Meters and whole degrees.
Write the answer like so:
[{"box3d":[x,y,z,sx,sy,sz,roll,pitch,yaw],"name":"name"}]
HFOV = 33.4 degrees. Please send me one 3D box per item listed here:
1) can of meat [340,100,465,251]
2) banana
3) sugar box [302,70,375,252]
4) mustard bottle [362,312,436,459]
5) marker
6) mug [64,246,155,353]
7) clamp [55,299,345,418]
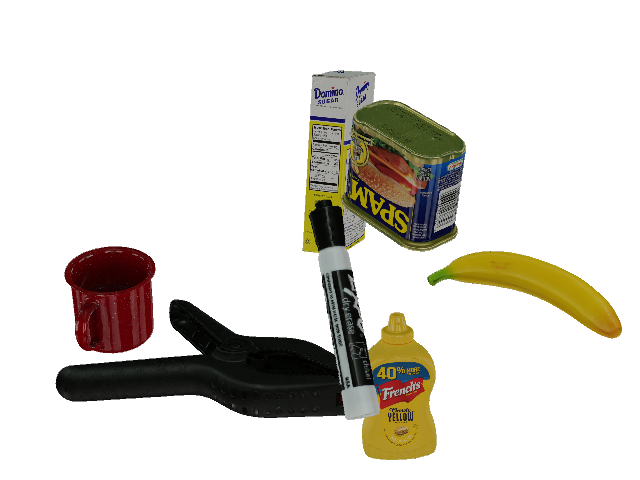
[{"box3d":[0.066,-0.054,0.852,0.057,0.084,0.102,-23,43,-33],"name":"can of meat"},{"box3d":[0.210,0.047,1.061,0.198,0.069,0.037,15,-34,27],"name":"banana"},{"box3d":[0.019,-0.081,1.074,0.048,0.176,0.093,5,12,18],"name":"sugar box"},{"box3d":[0.100,0.185,1.376,0.096,0.192,0.058,-2,15,-1],"name":"mustard bottle"},{"box3d":[0.012,0.036,0.580,0.020,0.121,0.020,-10,-14,-3],"name":"marker"},{"box3d":[-0.221,0.070,1.113,0.093,0.081,0.117,9,32,12],"name":"mug"},{"box3d":[-0.064,0.089,0.786,0.210,0.036,0.164,6,20,16],"name":"clamp"}]
